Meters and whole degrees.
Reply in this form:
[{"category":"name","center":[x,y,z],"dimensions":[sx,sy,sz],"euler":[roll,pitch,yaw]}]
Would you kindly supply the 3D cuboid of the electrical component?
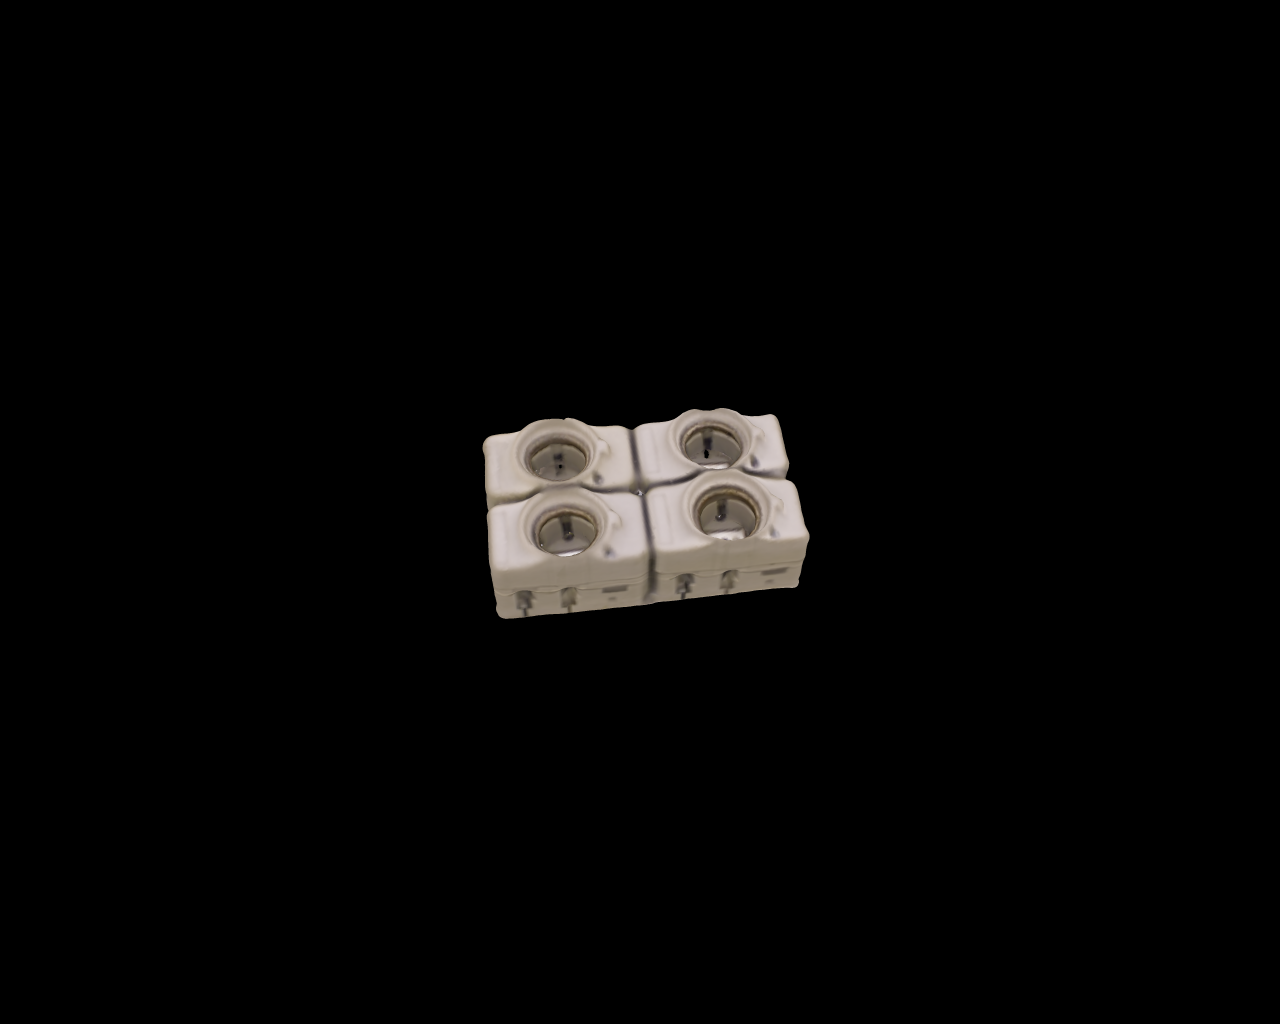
[{"category":"electrical component","center":[0.001,-0.003,0.650],"dimensions":[0.186,0.105,0.060],"euler":[-5,-37,-4]}]
